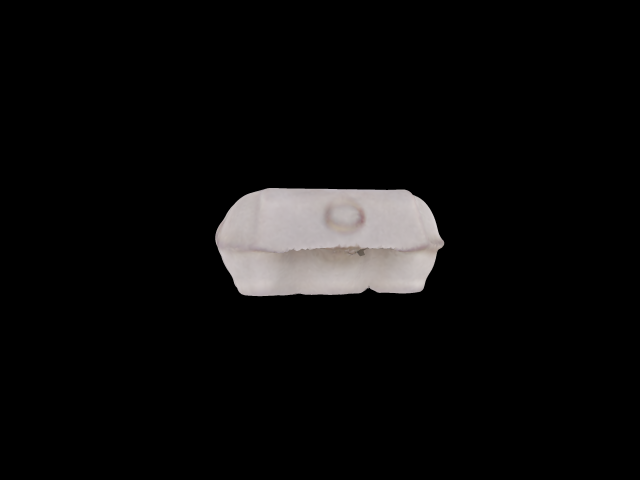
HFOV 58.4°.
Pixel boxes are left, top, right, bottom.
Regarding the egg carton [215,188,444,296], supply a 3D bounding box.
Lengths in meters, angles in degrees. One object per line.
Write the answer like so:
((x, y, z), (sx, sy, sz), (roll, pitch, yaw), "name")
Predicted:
((0.004, 0.001, 0.400), (0.150, 0.069, 0.107), (0, 0, -13), "egg carton")
